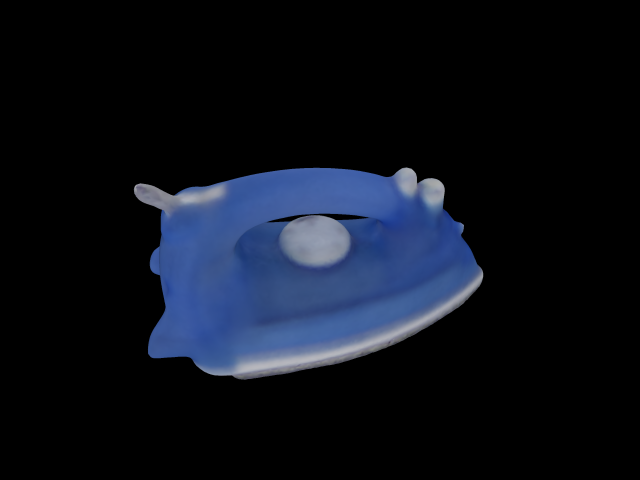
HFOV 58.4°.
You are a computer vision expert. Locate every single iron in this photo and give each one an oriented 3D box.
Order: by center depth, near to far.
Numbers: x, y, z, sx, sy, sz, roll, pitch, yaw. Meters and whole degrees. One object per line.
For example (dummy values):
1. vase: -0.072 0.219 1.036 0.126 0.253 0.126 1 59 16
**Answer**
1. iron: 0.004 0.001 0.400 0.258 0.141 0.118 -9 46 -8
